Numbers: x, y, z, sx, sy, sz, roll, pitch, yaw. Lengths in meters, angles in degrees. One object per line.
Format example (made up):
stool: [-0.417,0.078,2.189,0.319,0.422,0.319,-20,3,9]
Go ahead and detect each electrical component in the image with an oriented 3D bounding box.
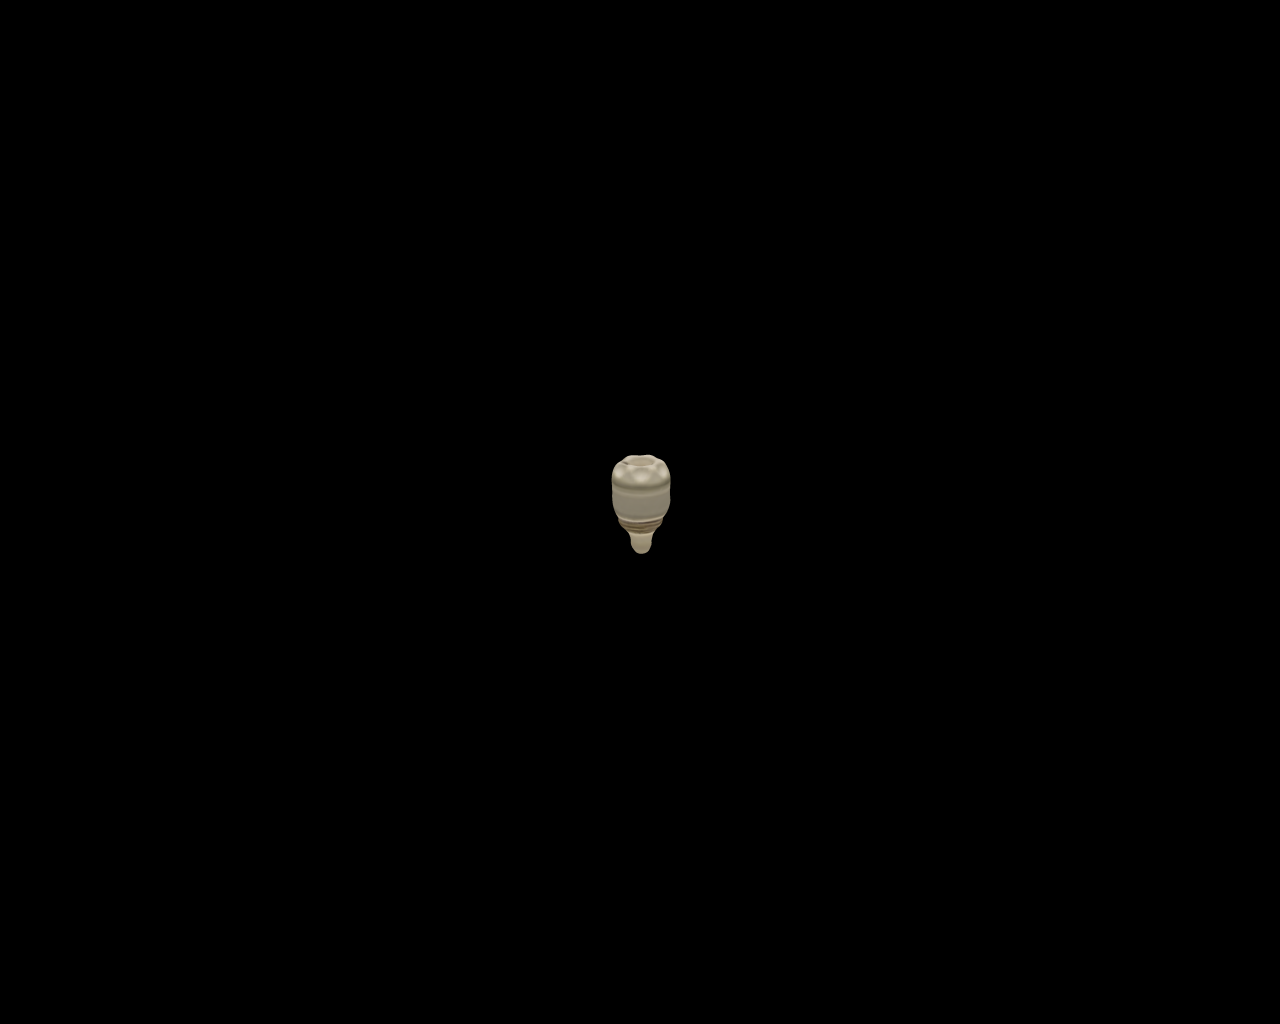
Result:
electrical component: [0.001,-0.003,0.650,0.035,0.061,0.035,0,22,0]
